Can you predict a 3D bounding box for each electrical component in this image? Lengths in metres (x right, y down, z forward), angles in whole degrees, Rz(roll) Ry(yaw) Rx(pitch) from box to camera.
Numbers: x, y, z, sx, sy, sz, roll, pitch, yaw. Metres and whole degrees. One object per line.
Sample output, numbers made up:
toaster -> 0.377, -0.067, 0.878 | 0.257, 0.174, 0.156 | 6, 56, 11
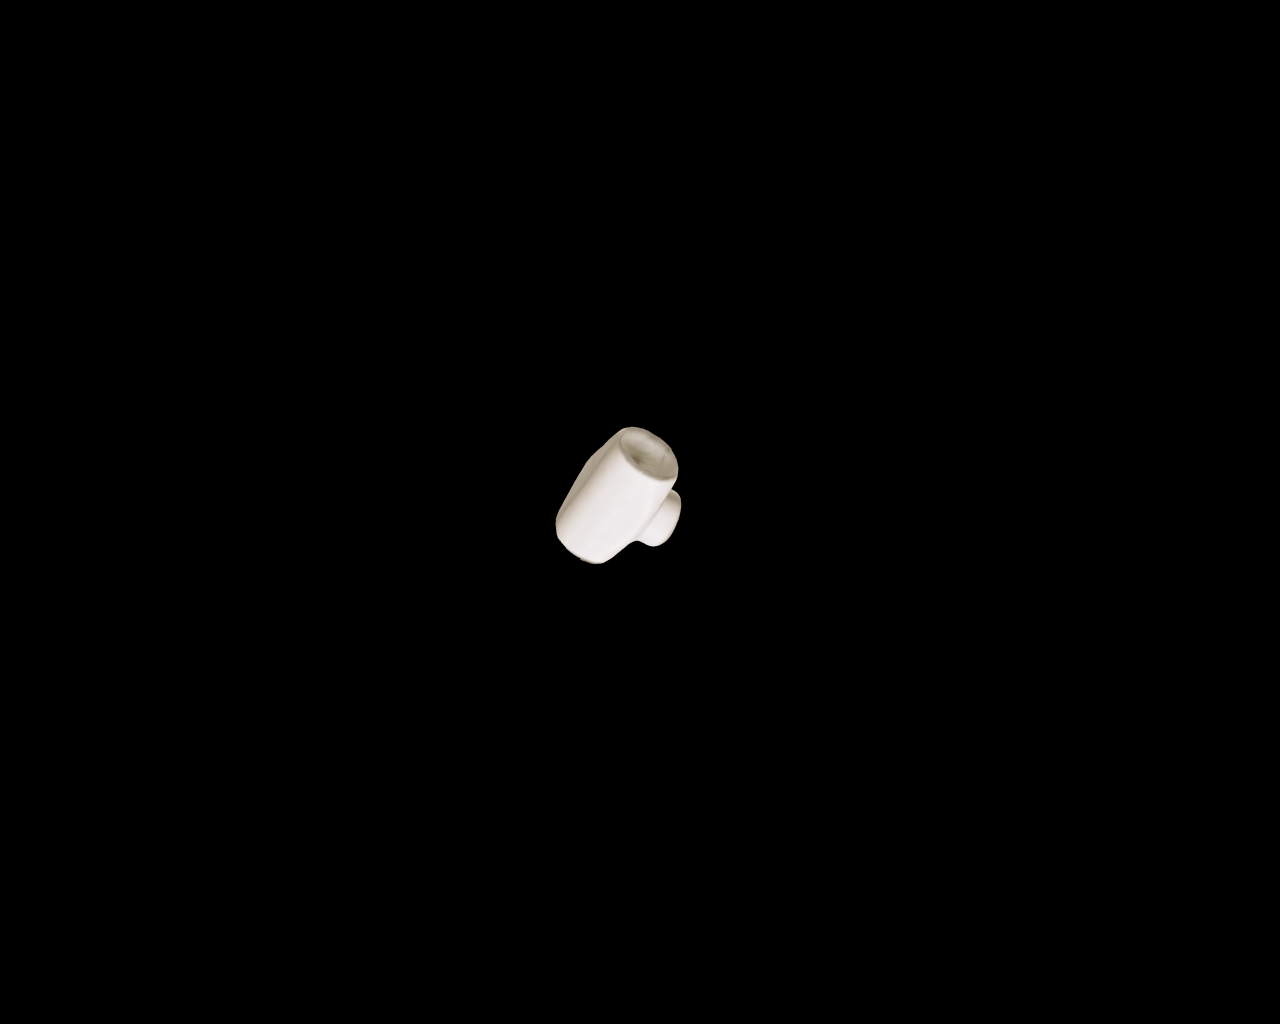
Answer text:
electrical component -> 0.001, -0.003, 0.650 | 0.079, 0.044, 0.077 | 25, -54, -20
